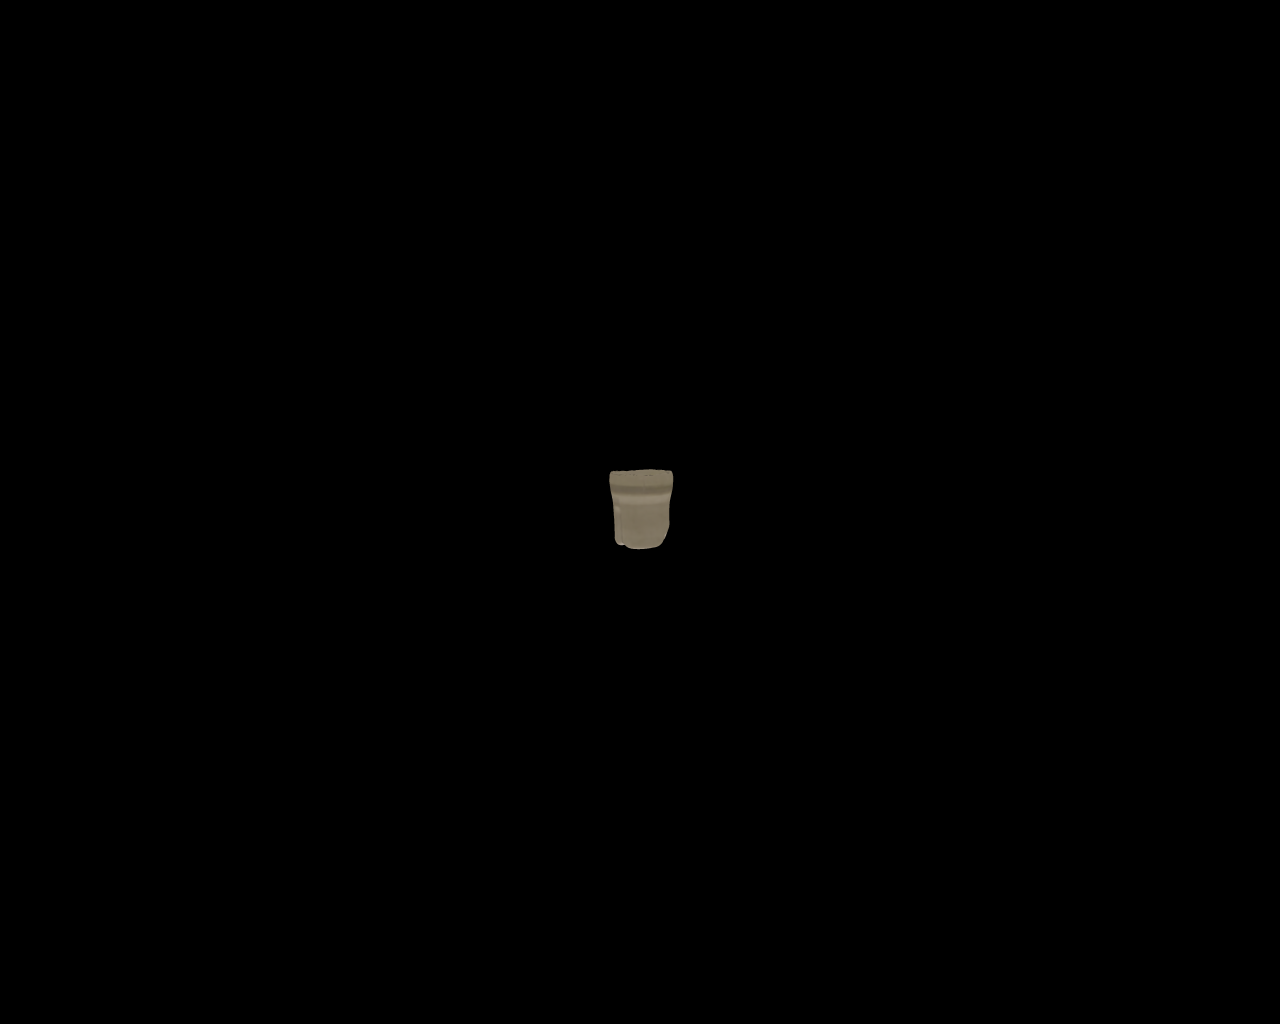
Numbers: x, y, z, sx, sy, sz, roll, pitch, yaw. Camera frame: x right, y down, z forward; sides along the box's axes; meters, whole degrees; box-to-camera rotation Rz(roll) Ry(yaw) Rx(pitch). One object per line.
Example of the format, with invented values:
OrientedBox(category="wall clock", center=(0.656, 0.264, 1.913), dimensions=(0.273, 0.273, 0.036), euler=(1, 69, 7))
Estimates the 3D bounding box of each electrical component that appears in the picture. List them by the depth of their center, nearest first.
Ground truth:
OrientedBox(category="electrical component", center=(0.001, -0.003, 0.650), dimensions=(0.040, 0.046, 0.040), euler=(0, 7, 0))
